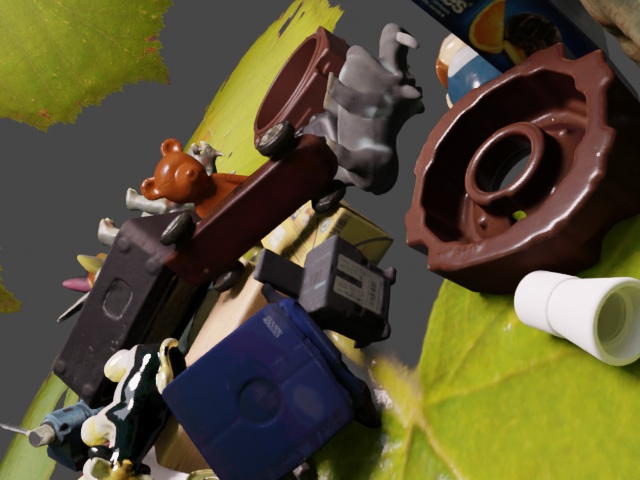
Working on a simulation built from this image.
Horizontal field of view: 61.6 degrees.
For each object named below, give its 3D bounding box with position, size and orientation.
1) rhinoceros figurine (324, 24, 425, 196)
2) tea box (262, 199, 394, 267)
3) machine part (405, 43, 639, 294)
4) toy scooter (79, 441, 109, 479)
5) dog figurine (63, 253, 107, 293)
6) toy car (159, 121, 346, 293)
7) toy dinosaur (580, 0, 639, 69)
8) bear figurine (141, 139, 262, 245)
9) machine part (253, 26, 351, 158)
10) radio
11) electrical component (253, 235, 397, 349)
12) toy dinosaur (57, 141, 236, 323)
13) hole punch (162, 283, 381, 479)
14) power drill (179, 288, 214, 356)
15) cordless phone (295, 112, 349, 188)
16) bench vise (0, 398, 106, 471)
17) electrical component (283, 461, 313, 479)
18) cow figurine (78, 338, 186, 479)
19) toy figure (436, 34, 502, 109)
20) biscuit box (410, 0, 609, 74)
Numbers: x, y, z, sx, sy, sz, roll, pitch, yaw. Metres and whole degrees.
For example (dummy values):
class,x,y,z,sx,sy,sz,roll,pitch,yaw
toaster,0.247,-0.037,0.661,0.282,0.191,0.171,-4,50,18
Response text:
class,x,y,z,sx,sy,sz,roll,pitch,yaw
rhinoceros figurine,0.059,-0.144,0.582,0.073,0.112,0.190,96,-177,-77
tea box,-0.001,-0.002,0.584,0.098,0.068,0.170,-57,25,9
machine part,0.137,-0.046,0.376,0.179,0.056,0.179,-43,30,33
toy scooter,-0.284,0.322,0.734,0.184,0.075,0.135,-13,83,54
dog figurine,-0.339,0.111,0.945,0.108,0.219,0.192,-51,25,30
toy car,-0.068,-0.028,0.521,0.202,0.089,0.053,-39,25,19
toy dinosaur,0.183,-0.248,0.339,0.105,0.198,0.471,-33,37,41
bear figurine,-0.166,-0.079,0.841,0.132,0.195,0.120,-8,53,60
machine part,-0.024,-0.228,0.863,0.201,0.087,0.202,-49,25,26
radio,-0.207,0.079,0.631,0.229,0.073,0.131,-60,-14,14
electrical component,0.006,0.037,0.462,0.048,0.119,0.075,-32,34,45
toy dinosaur,-0.251,0.002,0.899,0.405,0.192,0.131,-78,-11,-45
hole punch,-0.041,0.118,0.411,0.116,0.142,0.092,-43,-12,24
power drill,-0.189,0.170,0.768,0.207,0.086,0.232,-45,27,46
cordless phone,0.009,-0.137,0.729,0.146,0.088,0.184,-32,25,48
bench vise,-0.340,0.214,0.826,0.129,0.223,0.240,16,98,34
electrical component,-0.038,0.205,0.483,0.063,0.021,0.094,-63,23,-6
cow figurine,-0.176,0.178,0.511,0.098,0.068,0.167,-29,40,39
toy figure,0.142,-0.160,0.498,0.064,0.057,0.154,-13,36,8
biscuit box,0.118,-0.183,0.384,0.063,0.202,0.059,-34,37,48
